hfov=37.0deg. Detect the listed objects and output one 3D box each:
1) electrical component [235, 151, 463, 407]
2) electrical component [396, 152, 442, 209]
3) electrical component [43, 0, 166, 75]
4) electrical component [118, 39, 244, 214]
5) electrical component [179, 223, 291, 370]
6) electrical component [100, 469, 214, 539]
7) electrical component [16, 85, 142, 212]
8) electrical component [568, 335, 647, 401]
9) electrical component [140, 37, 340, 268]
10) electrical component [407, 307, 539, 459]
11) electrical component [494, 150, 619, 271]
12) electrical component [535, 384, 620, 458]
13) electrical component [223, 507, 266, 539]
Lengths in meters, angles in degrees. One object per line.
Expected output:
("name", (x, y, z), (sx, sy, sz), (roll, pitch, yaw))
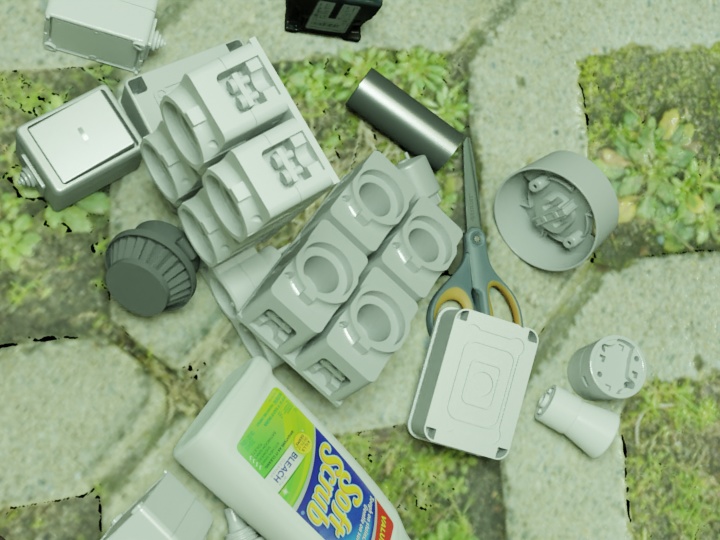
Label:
("electrical component", (0.000, 0.000, 0.854), (0.105, 0.060, 0.186), (43, 48, -10))
("electrical component", (0.052, -0.063, 0.935), (0.040, 0.040, 0.078), (-30, 101, -22))
("electrical component", (-0.203, -0.206, 0.875), (0.096, 0.062, 0.061), (14, 73, -14))
("electrical component", (-0.125, -0.118, 0.882), (0.109, 0.056, 0.108), (-26, 86, -21))
("electrical component", (-0.080, 0.005, 0.869), (0.074, 0.052, 0.138), (-31, 87, -22))
("electrical component", (-0.148, 0.196, 0.784), (0.062, 0.096, 0.061), (-44, 93, 8))
("electrical component", (-0.225, -0.093, 0.842), (0.096, 0.061, 0.061), (-33, 89, -22))
("electrical component", (0.216, 0.088, 0.946), (0.055, 0.047, 0.055), (4, 76, -17))
("electrical component", (-0.093, -0.071, 0.750), (0.060, 0.186, 0.105), (-31, 91, -21))
("electrical component", (0.091, 0.093, 0.890), (0.078, 0.057, 0.113), (18, 83, -12))
("electrical component", (0.174, -0.053, 0.943), (0.064, 0.099, 0.099), (-35, 89, -28))
("electrical component", (0.185, 0.128, 0.931), (0.065, 0.044, 0.044), (30, 70, -4))
("electrical component", (-0.089, 0.211, 0.827), (0.035, 0.035, 0.061), (-18, 80, -21))
